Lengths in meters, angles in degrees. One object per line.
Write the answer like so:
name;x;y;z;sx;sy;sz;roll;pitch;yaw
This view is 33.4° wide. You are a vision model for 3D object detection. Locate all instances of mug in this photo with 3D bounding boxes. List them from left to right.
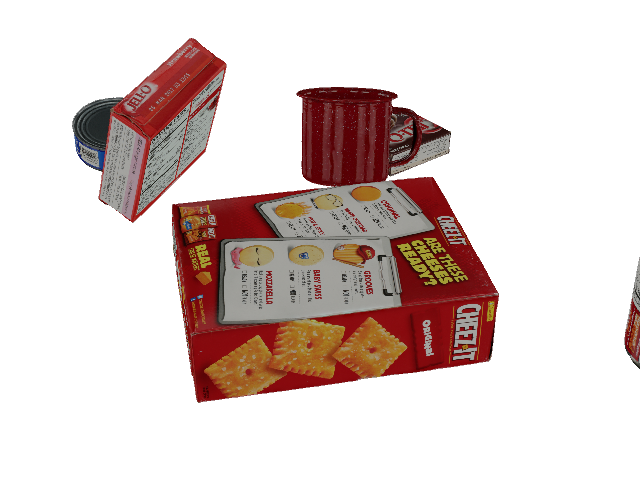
mug;0.036;-0.096;0.991;0.117;0.081;0.093;0;15;-2

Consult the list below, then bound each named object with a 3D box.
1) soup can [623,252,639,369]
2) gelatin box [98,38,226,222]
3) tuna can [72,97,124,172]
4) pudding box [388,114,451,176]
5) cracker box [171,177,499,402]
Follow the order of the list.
soup can;0.187;0.014;0.510;0.068;0.102;0.068;2;28;-1
gelatin box;-0.092;-0.063;0.615;0.030;0.073;0.089;35;-34;7
tuna can;-0.211;-0.108;1.099;0.086;0.034;0.086;2;44;-2
pudding box;0.108;-0.134;1.456;0.113;0.039;0.090;-25;40;-30
cracker box;0.003;0.031;0.793;0.213;0.072;0.164;-6;35;-9
